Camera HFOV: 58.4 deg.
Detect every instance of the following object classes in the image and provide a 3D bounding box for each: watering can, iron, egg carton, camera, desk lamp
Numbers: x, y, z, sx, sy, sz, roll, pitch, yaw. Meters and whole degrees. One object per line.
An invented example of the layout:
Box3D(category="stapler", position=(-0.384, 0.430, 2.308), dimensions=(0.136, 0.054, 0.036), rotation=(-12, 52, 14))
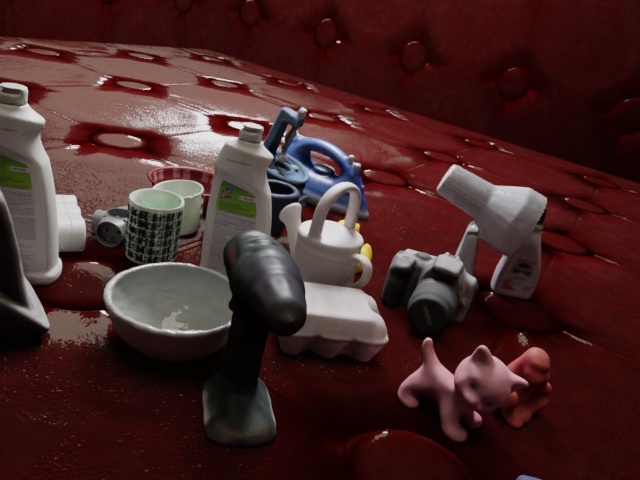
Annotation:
Box3D(category="watering can", position=(0.006, 0.003, 0.845), dimensions=(0.172, 0.194, 0.101), rotation=(20, 23, 15))
Box3D(category="iron", position=(0.015, -0.155, 1.290), dimensions=(0.257, 0.141, 0.119), rotation=(25, 25, 26))
Box3D(category="egg carton", position=(0.013, 0.108, 0.765), dimensions=(0.150, 0.069, 0.107), rotation=(8, 23, -13))
Box3D(category="camera", position=(0.166, 0.077, 0.885), dimensions=(0.143, 0.101, 0.137), rotation=(20, 23, 15))
Box3D(category="desk lamp", position=(0.263, -0.014, 1.005), dimensions=(0.203, 0.213, 0.118), rotation=(17, 23, 9))

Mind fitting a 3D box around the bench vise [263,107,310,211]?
Box3D(category="bench vise", position=(-0.108, -0.177, 1.170), dimensions=(0.207, 0.220, 0.121), rotation=(16, 23, 7))

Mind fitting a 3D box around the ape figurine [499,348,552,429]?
Box3D(category="ape figurine", position=(0.256, 0.176, 0.713), dimensions=(0.078, 0.092, 0.076), rotation=(9, 23, -10))

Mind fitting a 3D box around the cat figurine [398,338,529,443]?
Box3D(category="cat figurine", position=(0.165, 0.162, 0.663), dimensions=(0.127, 0.118, 0.067), rotation=(29, 27, 33))

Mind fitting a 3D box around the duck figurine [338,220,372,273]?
Box3D(category="duck figurine", position=(0.046, 0.007, 1.000), dimensions=(0.105, 0.086, 0.077), rotation=(3, 25, -24))

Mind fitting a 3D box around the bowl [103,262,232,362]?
Box3D(category="bowl", position=(-0.172, 0.095, 0.686), dimensions=(0.167, 0.075, 0.167), rotation=(11, 23, -5))

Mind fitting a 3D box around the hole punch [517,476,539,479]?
Box3D(category="hole punch", position=(0.221, 0.259, 0.500), dimensions=(0.101, 0.091, 0.108), rotation=(-2, 27, -32))

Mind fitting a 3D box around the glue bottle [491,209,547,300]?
Box3D(category="glue bottle", position=(0.369, 0.023, 1.030), dimensions=(0.078, 0.173, 0.037), rotation=(11, 23, -6))

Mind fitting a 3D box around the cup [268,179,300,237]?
Box3D(category="cup", position=(-0.100, -0.060, 1.063), dimensions=(0.117, 0.095, 0.092), rotation=(26, 26, 28))

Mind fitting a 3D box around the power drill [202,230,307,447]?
Box3D(category="power drill", position=(-0.066, 0.095, 0.572), dimensions=(0.076, 0.208, 0.229), rotation=(5, 24, -18))

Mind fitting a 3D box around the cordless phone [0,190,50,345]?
Box3D(category="cordless phone", position=(-0.358, 0.012, 0.634), dimensions=(0.094, 0.185, 0.147), rotation=(-8, 30, -40))
